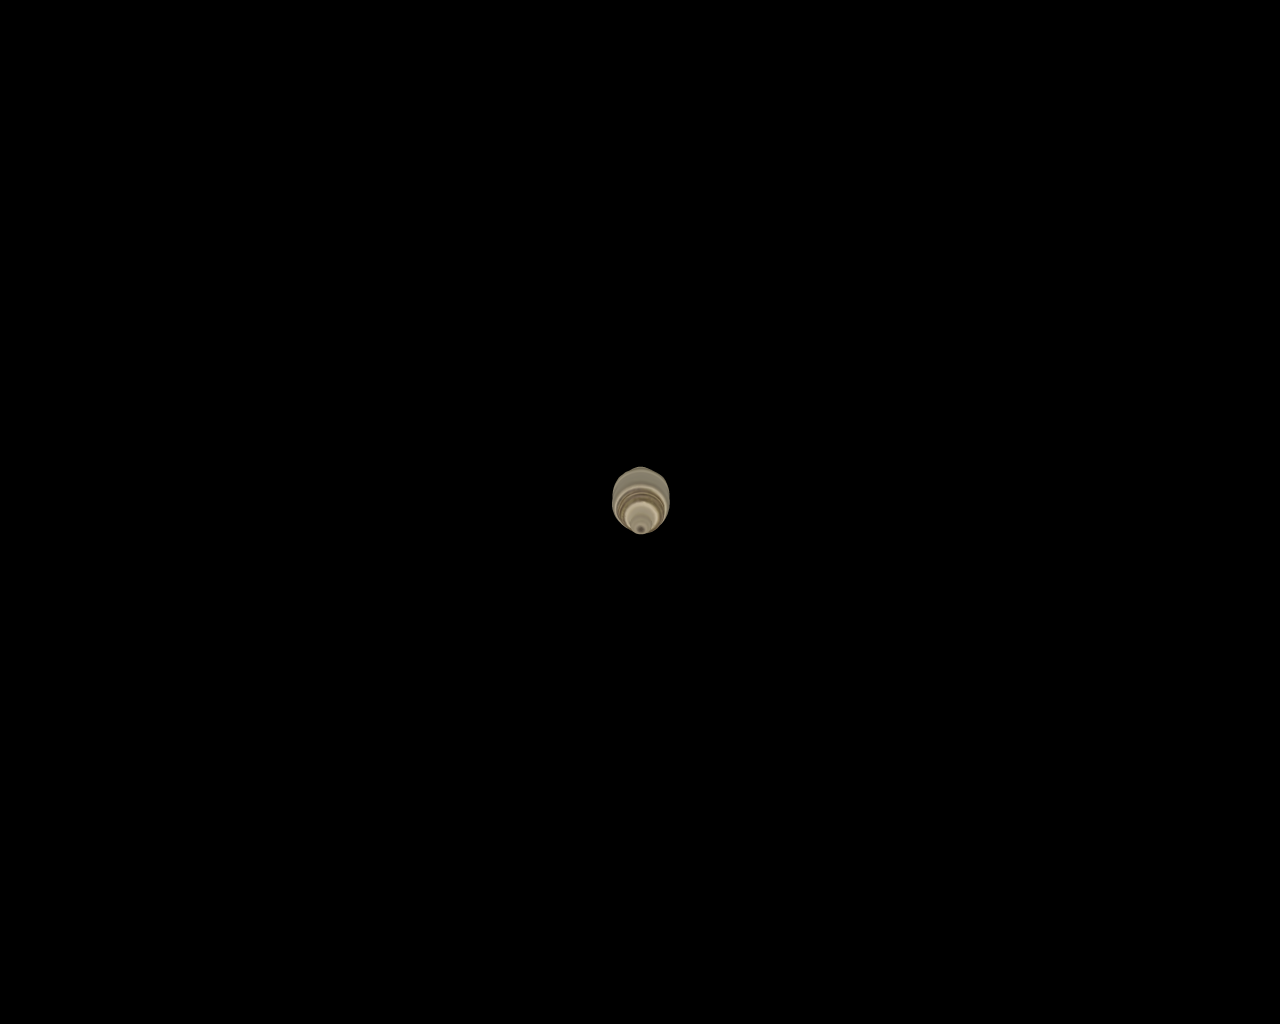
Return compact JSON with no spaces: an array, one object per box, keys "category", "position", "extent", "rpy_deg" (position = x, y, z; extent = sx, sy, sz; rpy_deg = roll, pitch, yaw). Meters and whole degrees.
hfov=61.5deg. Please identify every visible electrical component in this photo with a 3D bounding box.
[{"category":"electrical component","position":[0.001,-0.003,0.650],"extent":[0.035,0.035,0.061],"rpy_deg":[0,25,0]}]
